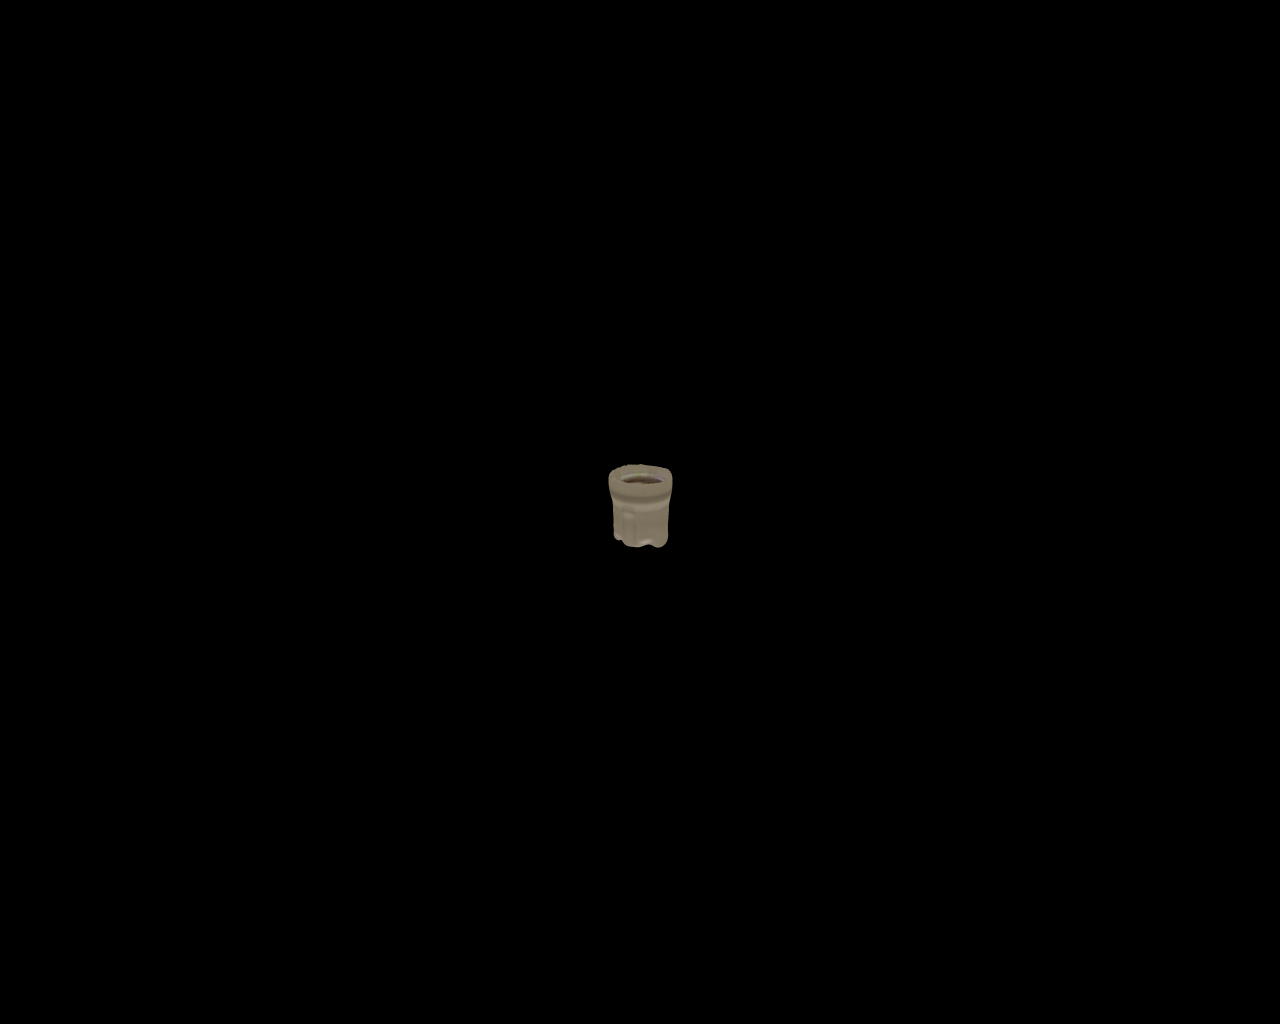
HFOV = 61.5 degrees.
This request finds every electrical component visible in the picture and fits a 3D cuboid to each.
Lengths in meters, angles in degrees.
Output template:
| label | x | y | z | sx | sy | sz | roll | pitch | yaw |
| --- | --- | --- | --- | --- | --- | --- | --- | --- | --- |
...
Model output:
| label | x | y | z | sx | sy | sz | roll | pitch | yaw |
| --- | --- | --- | --- | --- | --- | --- | --- | --- | --- |
| electrical component | 0.001 | -0.003 | 0.650 | 0.040 | 0.046 | 0.040 | 0 | 22 | 0 |
